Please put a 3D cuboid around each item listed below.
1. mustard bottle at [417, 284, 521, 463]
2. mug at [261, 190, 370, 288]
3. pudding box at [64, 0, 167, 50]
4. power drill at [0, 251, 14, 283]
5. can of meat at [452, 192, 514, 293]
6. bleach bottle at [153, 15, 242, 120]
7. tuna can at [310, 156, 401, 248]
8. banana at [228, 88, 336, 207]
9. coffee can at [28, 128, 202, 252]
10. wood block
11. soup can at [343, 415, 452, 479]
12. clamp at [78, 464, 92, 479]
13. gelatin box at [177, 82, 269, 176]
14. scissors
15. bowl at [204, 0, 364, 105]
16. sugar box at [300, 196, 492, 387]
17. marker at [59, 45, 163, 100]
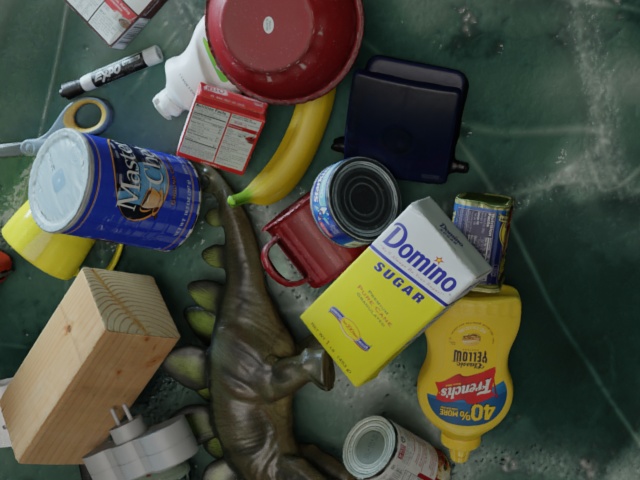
[{"bbox_3d":[0.147,0.138,1.075,0.096,0.058,0.192,2,110,1],"label":"mustard bottle"},{"bbox_3d":[-0.007,0.001,1.071,0.117,0.093,0.081,-40,96,-27],"label":"mug"},{"bbox_3d":[-0.206,-0.268,1.104,0.113,0.039,0.090,-44,88,14],"label":"pudding box"},{"bbox_3d":[-0.441,0.075,1.207,0.184,0.057,0.188,28,106,8],"label":"power drill"},{"bbox_3d":[0.155,-0.001,1.037,0.057,0.102,0.084,9,99,12],"label":"can of meat"},{"bbox_3d":[-0.075,-0.215,1.072,0.251,0.068,0.102,-37,87,18],"label":"bleach bottle"},{"bbox_3d":[0.036,-0.037,1.030,0.086,0.034,0.086,6,78,-28],"label":"tuna can"},{"bbox_3d":[-0.023,-0.111,1.076,0.037,0.069,0.198,29,95,27],"label":"banana"},{"bbox_3d":[-0.204,-0.047,1.071,0.103,0.140,0.103,-10,75,42],"label":"coffee can"},{"bbox_3d":[-0.246,0.136,1.119,0.206,0.090,0.091,-53,48,27],"label":"wood block"},{"bbox_3d":[0.079,0.226,1.083,0.068,0.068,0.102,-40,132,16],"label":"soup can"},{"bbox_3d":[-0.255,0.303,1.213,0.171,0.039,0.120,41,111,0],"label":"clamp"},{"bbox_3d":[-0.099,-0.112,1.079,0.073,0.030,0.089,16,139,-10],"label":"gelatin box"},{"bbox_3d":[-0.306,-0.119,1.163,0.202,0.016,0.096,12,100,10],"label":"scissors"},{"bbox_3d":[-0.042,-0.204,1.002,0.162,0.055,0.162,4,104,15],"label":"bowl"},{"bbox_3d":[0.068,0.051,1.007,0.093,0.048,0.176,50,123,12],"label":"sugar box"},{"bbox_3d":[-0.223,-0.176,1.133,0.121,0.020,0.020,-19,95,15],"label":"marker"}]
